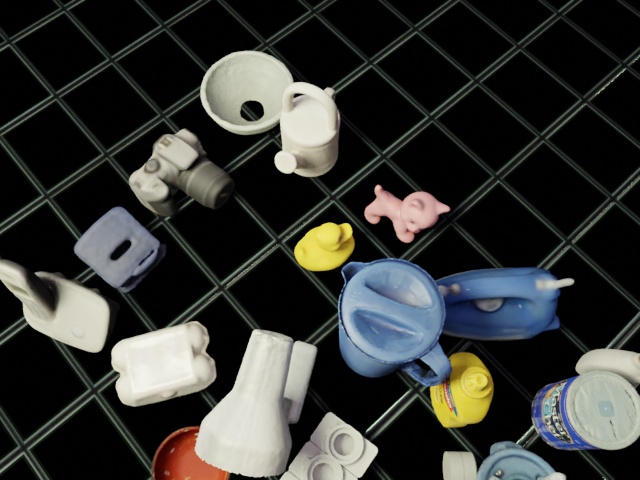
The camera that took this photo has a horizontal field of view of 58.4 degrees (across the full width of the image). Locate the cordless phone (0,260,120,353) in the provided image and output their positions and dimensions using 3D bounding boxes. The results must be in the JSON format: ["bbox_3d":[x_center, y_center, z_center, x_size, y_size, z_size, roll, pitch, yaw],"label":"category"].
[{"bbox_3d":[-0.387,0.092,0.843,0.147,0.185,0.094,18,70,6],"label":"cordless phone"}]

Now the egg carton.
[{"bbox_3d":[-0.236,0.189,0.871,0.150,0.069,0.107,-15,70,-7],"label":"egg carton"}]

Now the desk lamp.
[{"bbox_3d":[-0.079,0.214,0.789,0.118,0.213,0.203,14,70,5],"label":"desk lamp"}]

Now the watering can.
[{"bbox_3d":[-0.017,-0.185,0.951,0.101,0.194,0.173,4,69,1],"label":"watering can"}]

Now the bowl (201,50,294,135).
[{"bbox_3d":[-0.127,-0.253,1.038,0.167,0.075,0.167,0,69,-1],"label":"bowl"}]

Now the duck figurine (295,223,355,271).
[{"bbox_3d":[0.009,0.003,0.938,0.104,0.086,0.077,-21,71,-9],"label":"duck figurine"}]

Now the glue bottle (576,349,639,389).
[{"bbox_3d":[0.443,0.185,0.832,0.078,0.173,0.037,36,73,12],"label":"glue bottle"}]

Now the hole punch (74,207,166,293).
[{"bbox_3d":[-0.318,0.015,0.924,0.101,0.091,0.109,37,73,12],"label":"hole punch"}]

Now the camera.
[{"bbox_3d":[-0.225,-0.104,0.966,0.136,0.101,0.143,34,72,11],"label":"camera"}]

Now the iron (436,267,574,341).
[{"bbox_3d":[0.250,0.087,0.882,0.258,0.141,0.118,-3,69,-2],"label":"iron"}]

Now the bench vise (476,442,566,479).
[{"bbox_3d":[0.274,0.367,0.735,0.121,0.220,0.207,-8,70,-4],"label":"bench vise"}]

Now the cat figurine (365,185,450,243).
[{"bbox_3d":[0.143,-0.053,0.945,0.127,0.118,0.067,29,71,10],"label":"cat figurine"}]
